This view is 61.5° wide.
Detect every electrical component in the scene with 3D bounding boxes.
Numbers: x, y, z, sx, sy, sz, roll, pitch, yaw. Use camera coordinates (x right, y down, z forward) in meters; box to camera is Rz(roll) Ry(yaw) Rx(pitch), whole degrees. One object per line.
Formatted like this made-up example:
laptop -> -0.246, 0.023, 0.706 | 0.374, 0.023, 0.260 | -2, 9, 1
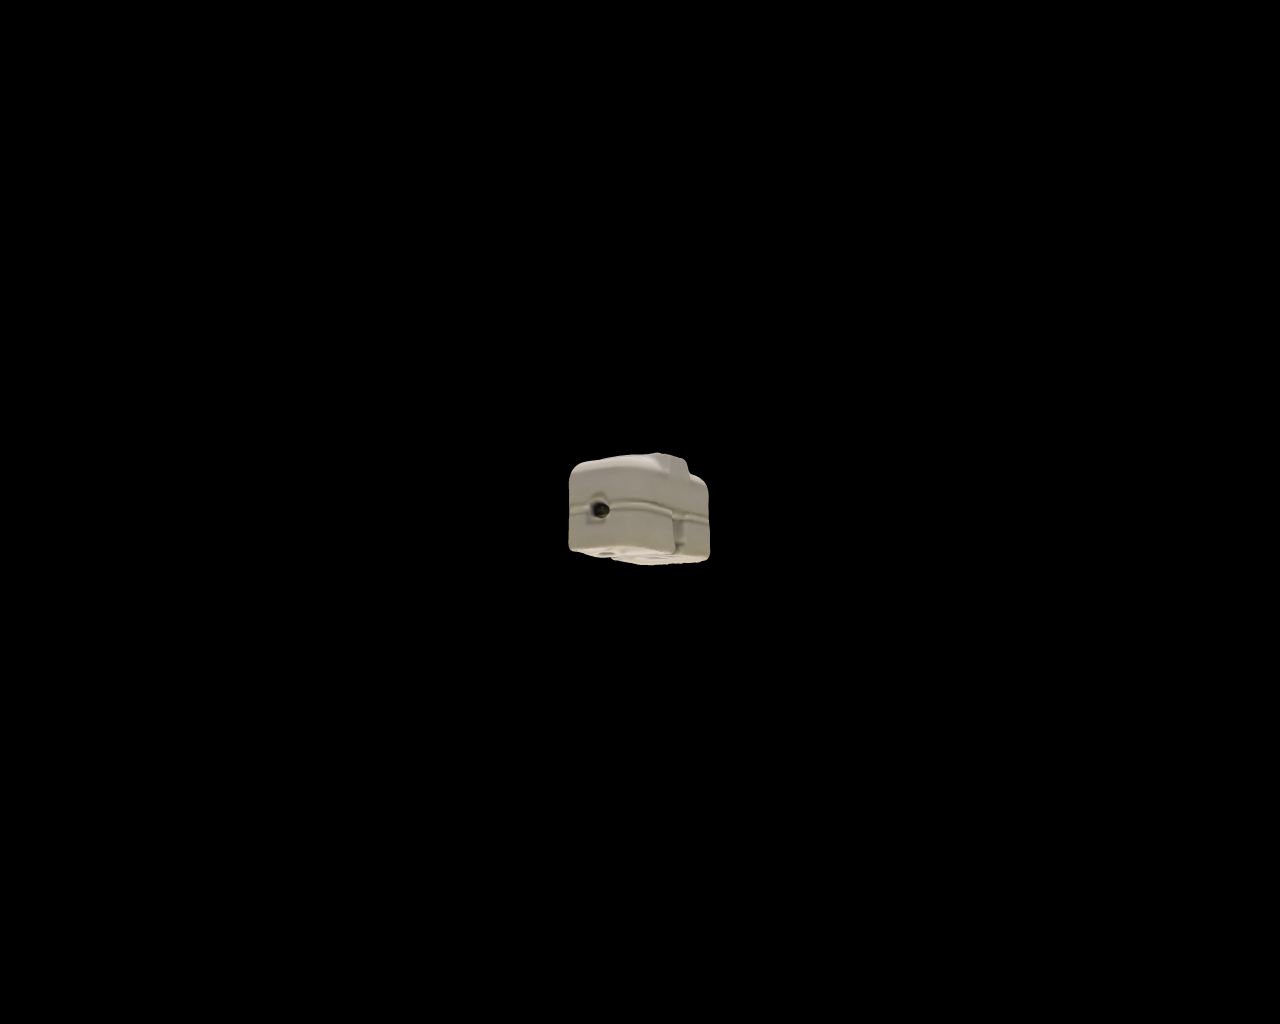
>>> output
electrical component -> 0.001, -0.003, 0.650 | 0.053, 0.059, 0.095 | -6, -11, 31
